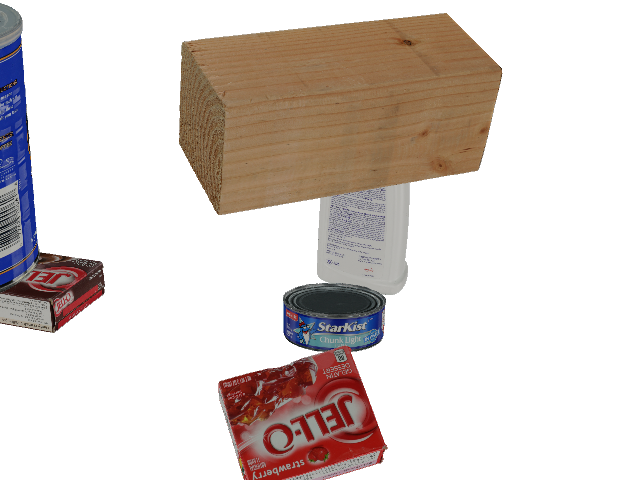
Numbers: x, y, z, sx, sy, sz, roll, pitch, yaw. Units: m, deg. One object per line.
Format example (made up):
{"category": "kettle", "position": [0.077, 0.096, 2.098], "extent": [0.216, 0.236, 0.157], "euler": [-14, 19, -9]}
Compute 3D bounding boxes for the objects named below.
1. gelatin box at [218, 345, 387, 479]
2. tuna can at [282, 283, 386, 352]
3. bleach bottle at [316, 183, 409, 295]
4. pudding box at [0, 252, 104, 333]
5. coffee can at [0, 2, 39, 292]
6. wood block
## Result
{"category": "gelatin box", "position": [-0.012, 0.113, 0.666], "extent": [0.089, 0.073, 0.030], "euler": [-14, -29, -11]}
{"category": "tuna can", "position": [0.011, 0.064, 0.889], "extent": [0.086, 0.034, 0.086], "euler": [1, 15, -1]}
{"category": "bleach bottle", "position": [0.053, -0.068, 1.108], "extent": [0.102, 0.251, 0.068], "euler": [11, 32, 9]}
{"category": "pudding box", "position": [-0.268, 0.043, 0.974], "extent": [0.114, 0.039, 0.090], "euler": [6, 21, 18]}
{"category": "coffee can", "position": [-0.208, -0.050, 0.574], "extent": [0.103, 0.140, 0.103], "euler": [2, 27, -1]}
{"category": "wood block", "position": [0.012, -0.094, 0.759], "extent": [0.205, 0.090, 0.091], "euler": [-11, 43, -21]}
